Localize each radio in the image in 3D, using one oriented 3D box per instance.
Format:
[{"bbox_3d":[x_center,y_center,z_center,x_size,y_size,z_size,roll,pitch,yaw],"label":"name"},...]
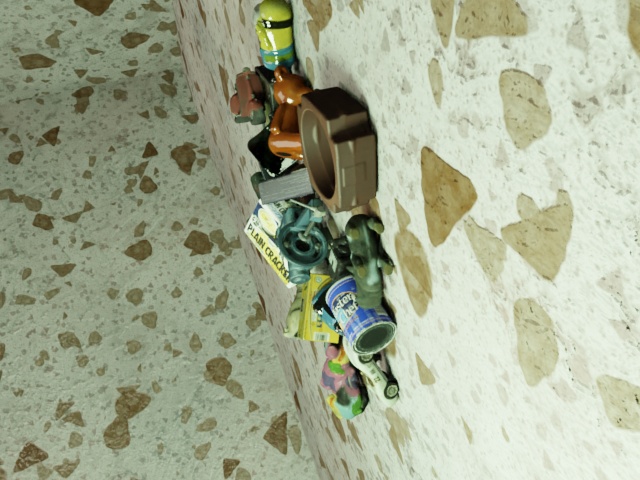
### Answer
[{"bbox_3d":[-0.104,-0.320,1.371,0.131,0.073,0.229,-123,21,-49],"label":"radio"}]

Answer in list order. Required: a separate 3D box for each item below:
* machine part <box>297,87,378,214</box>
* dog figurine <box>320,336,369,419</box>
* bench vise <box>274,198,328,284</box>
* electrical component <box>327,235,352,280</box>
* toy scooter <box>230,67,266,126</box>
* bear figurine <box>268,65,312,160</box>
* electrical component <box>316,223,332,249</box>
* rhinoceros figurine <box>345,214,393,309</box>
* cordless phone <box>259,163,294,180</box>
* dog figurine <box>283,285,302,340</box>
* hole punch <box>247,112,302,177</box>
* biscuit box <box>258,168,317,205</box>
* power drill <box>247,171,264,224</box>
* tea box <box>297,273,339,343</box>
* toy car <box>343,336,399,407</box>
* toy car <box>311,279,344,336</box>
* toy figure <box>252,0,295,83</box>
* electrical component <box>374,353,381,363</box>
[{"bbox_3d":[0.033,-0.170,1.010,0.202,0.087,0.200,-126,24,-49],"label":"machine part"},{"bbox_3d":[0.065,0.354,1.449,0.219,0.108,0.192,92,158,-44],"label":"dog figurine"},{"bbox_3d":[-0.037,-0.026,1.237,0.240,0.129,0.224,123,157,-54],"label":"bench vise"},{"bbox_3d":[0.050,0.052,1.270,0.119,0.048,0.075,94,156,-55],"label":"electrical component"},{"bbox_3d":[-0.182,-0.357,1.335,0.184,0.075,0.135,-149,45,-63],"label":"toy scooter"},{"bbox_3d":[-0.046,-0.278,1.181,0.120,0.132,0.195,26,-107,-64],"label":"bear figurine"},{"bbox_3d":[-0.003,-0.004,1.370,0.021,0.063,0.094,100,151,-62],"label":"electrical component"},{"bbox_3d":[0.086,0.044,1.054,0.112,0.073,0.190,-163,61,-69],"label":"rhinoceros figurine"},{"bbox_3d":[-0.096,-0.156,1.549,0.184,0.089,0.147,60,-174,-65],"label":"cordless phone"},{"bbox_3d":[-0.062,0.187,1.615,0.191,0.172,0.121,55,148,31],"label":"dog figurine"},{"bbox_3d":[-0.094,-0.230,1.291,0.142,0.116,0.092,53,-152,-10],"label":"hole punch"},{"bbox_3d":[-0.070,-0.132,1.312,0.203,0.059,0.062,-7,97,47],"label":"biscuit box"},{"bbox_3d":[-0.162,-0.075,1.620,0.207,0.086,0.232,106,145,-56],"label":"power drill"},{"bbox_3d":[0.003,0.172,1.371,0.068,0.098,0.169,167,111,-74],"label":"tea box"},{"bbox_3d":[0.113,0.289,1.204,0.201,0.056,0.074,55,172,-21],"label":"toy car"},{"bbox_3d":[0.062,0.176,1.291,0.162,0.109,0.102,41,170,45],"label":"toy car"},{"bbox_3d":[-0.095,-0.443,1.191,0.082,0.089,0.179,-117,9,-48],"label":"toy figure"},{"bbox_3d":[0.110,0.260,1.300,0.102,0.045,0.078,-161,84,-69],"label":"electrical component"}]
